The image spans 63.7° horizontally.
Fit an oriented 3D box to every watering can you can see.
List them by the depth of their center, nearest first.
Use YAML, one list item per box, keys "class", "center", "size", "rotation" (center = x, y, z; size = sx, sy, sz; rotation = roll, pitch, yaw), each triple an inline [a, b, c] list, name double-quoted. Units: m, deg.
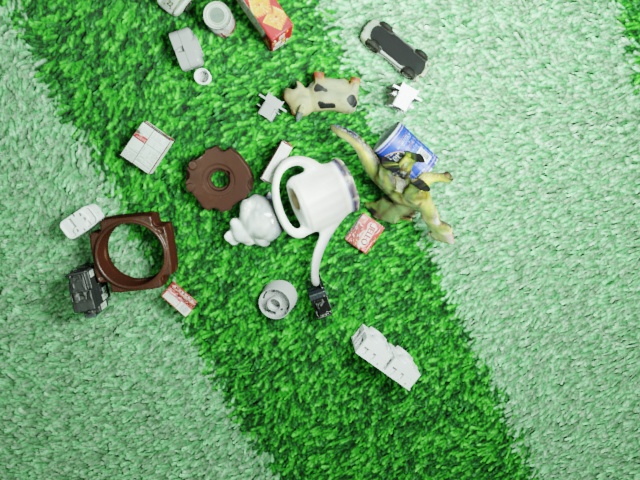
- class: "watering can"
  center: [0.004, -0.068, 1.344]
  size: [0.226, 0.105, 0.343]
  rotation: [-26, 110, -15]

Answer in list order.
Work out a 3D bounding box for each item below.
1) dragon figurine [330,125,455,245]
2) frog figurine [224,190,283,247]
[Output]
- class: "dragon figurine"
  center: [0.179, -0.122, 1.316]
  size: [0.411, 0.237, 0.125]
  rotation: [32, 52, 7]
- class: "frog figurine"
  center: [-0.179, -0.042, 1.348]
  size: [0.160, 0.124, 0.135]
  rotation: [-25, 120, -10]
